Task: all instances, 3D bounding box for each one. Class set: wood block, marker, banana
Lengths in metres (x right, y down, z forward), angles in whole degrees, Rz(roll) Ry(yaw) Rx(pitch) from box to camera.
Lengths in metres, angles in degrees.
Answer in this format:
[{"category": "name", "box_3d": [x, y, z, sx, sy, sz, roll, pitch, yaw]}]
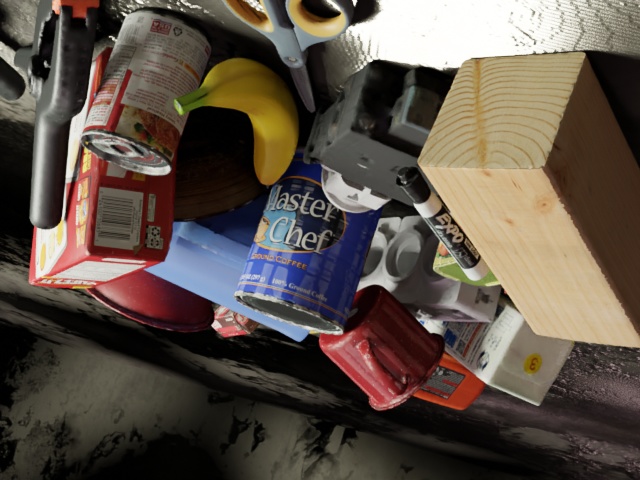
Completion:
[{"category": "wood block", "box_3d": [0.160, -0.021, 0.719, 0.090, 0.090, 0.206, 4, 148, 39]}, {"category": "marker", "box_3d": [0.089, -0.012, 0.776, 0.020, 0.020, 0.121, 2, 145, 42]}, {"category": "banana", "box_3d": [-0.050, -0.095, 0.819, 0.070, 0.037, 0.197, -31, 159, 7]}]

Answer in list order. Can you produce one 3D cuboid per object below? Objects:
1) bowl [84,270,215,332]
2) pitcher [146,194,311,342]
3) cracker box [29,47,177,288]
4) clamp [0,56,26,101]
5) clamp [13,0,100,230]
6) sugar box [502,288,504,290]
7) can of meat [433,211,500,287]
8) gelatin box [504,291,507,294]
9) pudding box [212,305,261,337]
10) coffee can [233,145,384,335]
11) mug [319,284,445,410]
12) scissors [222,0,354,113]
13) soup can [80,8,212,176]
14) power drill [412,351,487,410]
[{"category": "bowl", "box_3d": [-0.180, 0.036, 1.160, 0.162, 0.055, 0.162, 23, -164, -7]}, {"category": "pitcher", "box_3d": [-0.099, 0.000, 1.074, 0.242, 0.145, 0.149, 22, 137, -10]}, {"category": "cracker box", "box_3d": [-0.184, -0.050, 0.899, 0.072, 0.164, 0.214, 7, 169, -25]}, {"category": "clamp", "box_3d": [-0.316, -0.171, 0.866, 0.120, 0.039, 0.171, 9, 158, 5]}, {"category": "clamp", "box_3d": [-0.201, -0.127, 0.800, 0.036, 0.164, 0.210, -3, 150, -25]}, {"category": "sugar box", "box_3d": [0.258, 0.041, 0.998, 0.177, 0.048, 0.093, -1, 157, 44]}, {"category": "can of meat", "box_3d": [0.140, -0.012, 0.866, 0.057, 0.084, 0.102, 22, 164, -17]}, {"category": "gelatin box", "box_3d": [0.203, 0.016, 0.922, 0.073, 0.030, 0.089, 15, 132, 13]}, {"category": "pudding box", "box_3d": [-0.078, 0.069, 1.313, 0.039, 0.113, 0.090, 51, 155, -12]}, {"category": "coffee can", "box_3d": [-0.006, 0.001, 0.943, 0.103, 0.140, 0.103, 18, 167, 4]}, {"category": "mug", "box_3d": [0.054, 0.100, 0.969, 0.081, 0.093, 0.117, 45, -164, -16]}, {"category": "scissors", "box_3d": [-0.003, -0.130, 0.727, 0.096, 0.016, 0.201, 9, 163, 26]}, {"category": "soup can", "box_3d": [-0.124, -0.107, 0.771, 0.068, 0.102, 0.068, 15, 165, 4]}, {"category": "power drill", "box_3d": [0.112, 0.108, 1.197, 0.184, 0.057, 0.188, 20, -159, -32]}]
